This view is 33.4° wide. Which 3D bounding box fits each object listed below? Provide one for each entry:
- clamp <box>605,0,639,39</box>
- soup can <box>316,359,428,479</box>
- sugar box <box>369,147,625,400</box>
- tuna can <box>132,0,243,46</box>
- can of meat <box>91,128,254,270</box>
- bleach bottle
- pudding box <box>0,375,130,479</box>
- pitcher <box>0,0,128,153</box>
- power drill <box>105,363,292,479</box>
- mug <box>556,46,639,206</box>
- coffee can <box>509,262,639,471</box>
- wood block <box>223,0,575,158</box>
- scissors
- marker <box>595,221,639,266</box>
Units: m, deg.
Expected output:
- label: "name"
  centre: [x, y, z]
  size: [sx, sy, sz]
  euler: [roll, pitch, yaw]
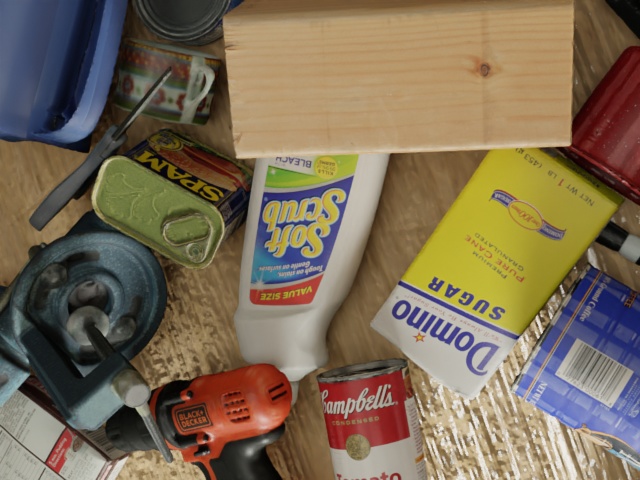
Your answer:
- label: "clamp"
  centre: [0.272, -0.122, 0.682]
  size: [0.210, 0.164, 0.036]
  euler: [31, 61, 33]
- label: "soup can"
  centre: [0.039, 0.143, 0.774]
  size: [0.069, 0.068, 0.102]
  euler: [-10, 90, 18]
- label: "sugar box"
  centre: [0.120, 0.018, 0.743]
  size: [0.093, 0.048, 0.176]
  euler: [37, 109, 13]
- label: "tuna can"
  centre: [-0.101, -0.194, 0.825]
  size: [0.086, 0.033, 0.086]
  euler: [1, 92, 18]
- label: "can of meat"
  centre: [-0.104, -0.034, 0.796]
  size: [0.102, 0.083, 0.057]
  euler: [29, 119, 6]
- label: "bleach bottle"
  centre: [-0.005, 0.001, 0.788]
  size: [0.103, 0.068, 0.251]
  euler: [11, 98, 14]
- label: "pudding box"
  centre: [-0.224, 0.179, 0.875]
  size: [0.113, 0.039, 0.090]
  euler: [34, 102, 15]
- label: "pitcher"
  centre: [-0.204, -0.191, 0.809]
  size: [0.149, 0.145, 0.243]
  euler: [16, 94, -2]
- label: "power drill"
  centre: [-0.074, 0.193, 0.802]
  size: [0.185, 0.057, 0.187]
  euler: [-20, 92, 40]
- label: "mug"
  centre: [0.222, -0.067, 0.704]
  size: [0.117, 0.093, 0.081]
  euler: [33, 97, -15]
- label: "coffee can"
  centre: [0.211, 0.093, 0.699]
  size: [0.140, 0.102, 0.103]
  euler: [31, 100, 14]
- label: "wood block"
  centre: [0.050, -0.108, 0.676]
  size: [0.206, 0.090, 0.091]
  euler: [-1, 110, 7]
- label: "scissors"
  centre: [-0.165, -0.058, 0.778]
  size: [0.016, 0.202, 0.096]
  euler: [44, 63, -7]
- label: "marker"
  centre: [0.237, 0.018, 0.731]
  size: [0.121, 0.020, 0.020]
  euler: [31, 100, 14]
